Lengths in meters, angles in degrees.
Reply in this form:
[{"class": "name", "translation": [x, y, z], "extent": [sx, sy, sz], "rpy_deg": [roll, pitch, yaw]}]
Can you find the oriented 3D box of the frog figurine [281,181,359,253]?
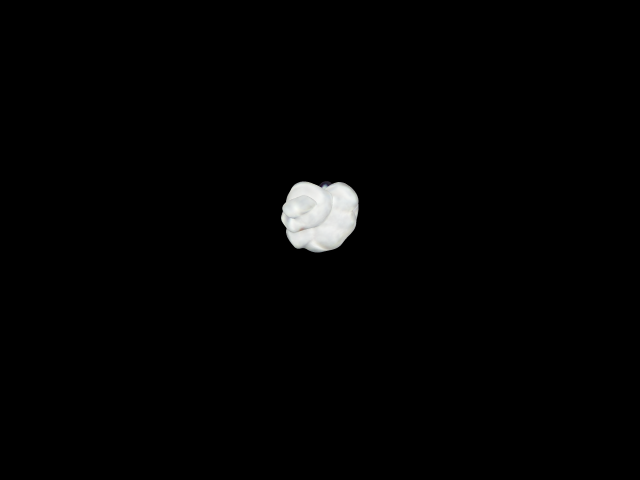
[{"class": "frog figurine", "translation": [0.003, -0.043, 0.850], "extent": [0.137, 0.123, 0.159], "rpy_deg": [-32, -2, -1]}]
